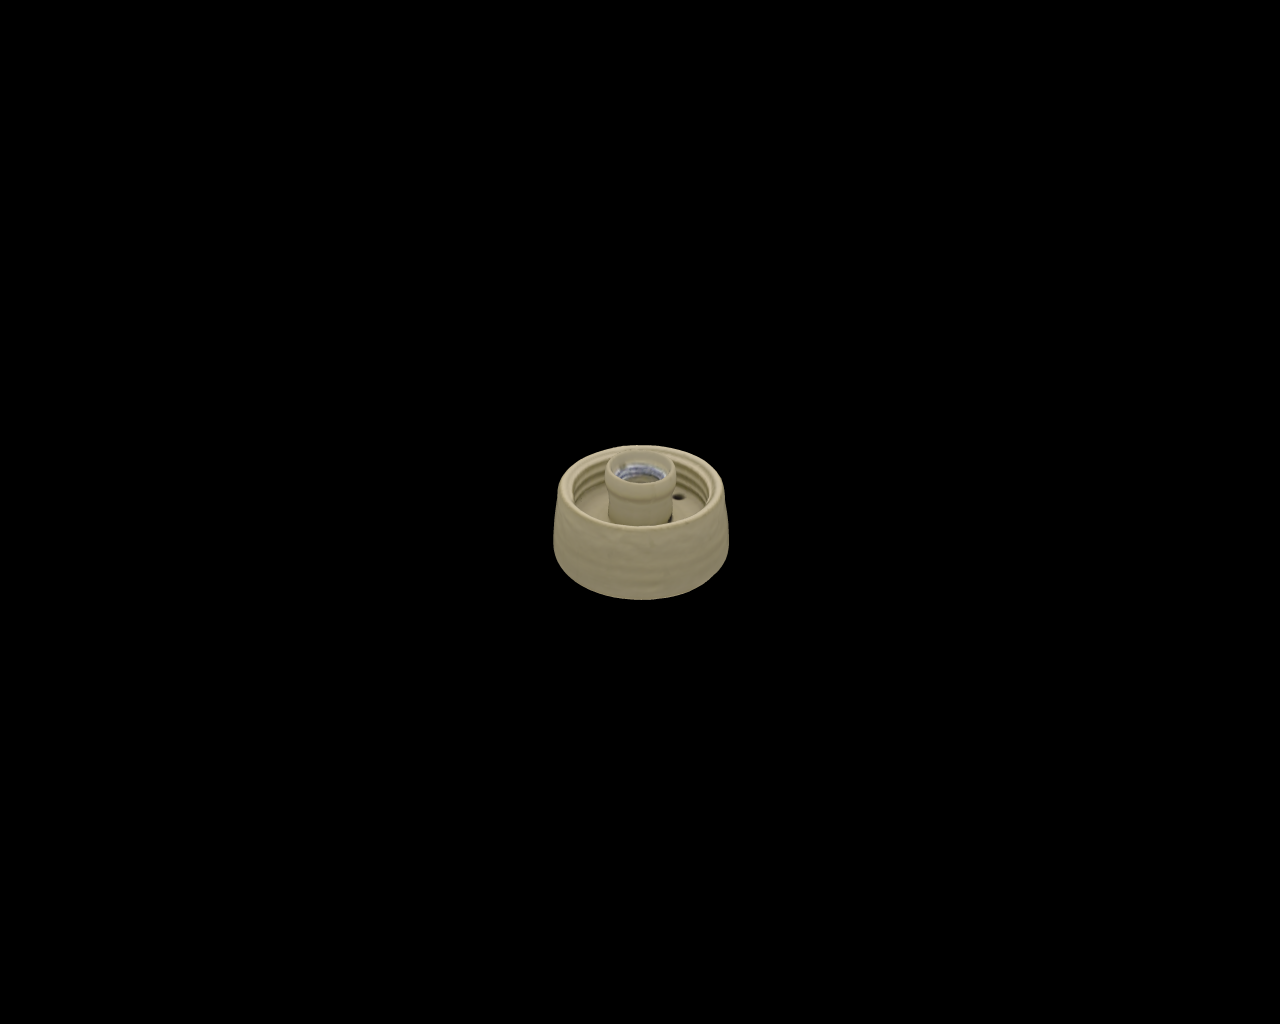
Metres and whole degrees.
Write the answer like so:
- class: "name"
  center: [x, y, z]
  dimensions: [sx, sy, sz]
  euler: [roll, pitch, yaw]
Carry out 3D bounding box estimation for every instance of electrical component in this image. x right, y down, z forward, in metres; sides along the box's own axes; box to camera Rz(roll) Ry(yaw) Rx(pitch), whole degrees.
- class: "electrical component"
  center: [0.001, -0.003, 0.650]
  dimensions: [0.108, 0.060, 0.108]
  euler: [0, 33, 0]
